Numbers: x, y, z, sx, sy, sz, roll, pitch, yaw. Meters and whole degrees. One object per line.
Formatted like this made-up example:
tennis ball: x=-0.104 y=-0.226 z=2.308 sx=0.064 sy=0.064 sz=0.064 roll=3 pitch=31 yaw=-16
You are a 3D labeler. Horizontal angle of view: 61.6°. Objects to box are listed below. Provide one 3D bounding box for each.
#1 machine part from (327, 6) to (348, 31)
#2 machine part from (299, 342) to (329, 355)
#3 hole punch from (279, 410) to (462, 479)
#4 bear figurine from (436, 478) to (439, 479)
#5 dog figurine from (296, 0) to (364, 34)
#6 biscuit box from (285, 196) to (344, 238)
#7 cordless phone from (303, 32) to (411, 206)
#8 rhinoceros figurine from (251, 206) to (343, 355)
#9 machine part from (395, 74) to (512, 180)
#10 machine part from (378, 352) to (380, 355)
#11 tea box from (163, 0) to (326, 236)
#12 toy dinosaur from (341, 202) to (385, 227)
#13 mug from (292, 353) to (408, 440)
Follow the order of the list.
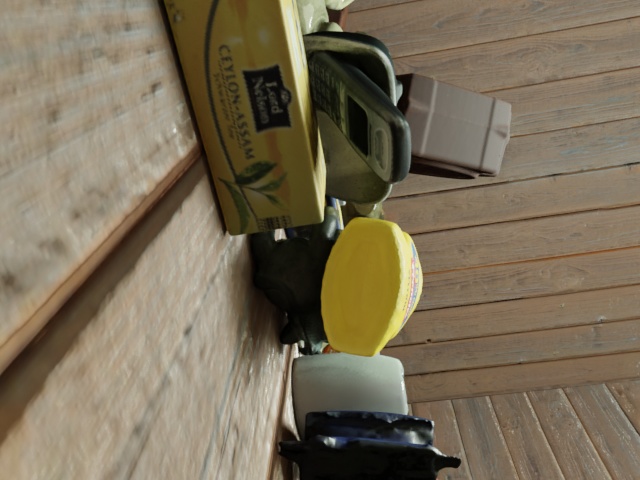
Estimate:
machine part: x=0.004 y=-0.294 z=0.841 sx=0.179 sy=0.056 sz=0.179 roll=1 pitch=101 yaw=-90
machine part: x=0.027 y=0.076 z=0.609 sx=0.139 sy=0.039 sz=0.084 roll=-51 pitch=157 yaw=-9
hole punch: x=0.038 y=0.188 z=0.460 sx=0.092 sy=0.142 sz=0.115 roll=-81 pitch=175 yaw=-66
bear figurine: x=0.069 y=0.307 z=0.591 sx=0.195 sy=0.132 sz=0.120 roll=83 pitch=29 yaw=-73
dog figurine: x=-0.043 y=-0.226 z=0.475 sx=0.190 sy=0.121 sz=0.172 roll=38 pitch=37 yaw=-62
biscuit box: x=-0.001 y=-0.002 z=0.632 sx=0.059 sy=0.063 sz=0.202 roll=-89 pitch=169 yaw=-47
cordless phone: x=0.033 y=-0.073 z=0.418 sx=0.184 sy=0.089 sz=0.146 roll=-113 pitch=-165 yaw=-51
rhinoceros figurine: x=-0.005 y=0.044 z=0.480 sx=0.190 sy=0.073 sz=0.112 roll=66 pitch=16 yaw=-66
machine part: x=0.098 y=-0.126 z=0.626 sx=0.202 sy=0.201 sz=0.087 roll=17 pitch=-82 yaw=64
machine part: x=0.065 y=0.227 z=0.872 sx=0.243 sy=0.079 sz=0.079 roll=-91 pitch=171 yaw=-54
tea box: x=-0.042 y=-0.100 z=0.353 sx=0.098 sy=0.068 sz=0.169 roll=-85 pitch=166 yaw=-64
toy dinosaur: x=0.053 y=-0.023 z=0.801 sx=0.198 sy=0.105 sz=0.471 roll=47 pitch=41 yaw=-63
mug: x=0.034 y=0.162 z=0.536 sx=0.081 sy=0.107 sz=0.109 roll=-85 pitch=163 yaw=-60
